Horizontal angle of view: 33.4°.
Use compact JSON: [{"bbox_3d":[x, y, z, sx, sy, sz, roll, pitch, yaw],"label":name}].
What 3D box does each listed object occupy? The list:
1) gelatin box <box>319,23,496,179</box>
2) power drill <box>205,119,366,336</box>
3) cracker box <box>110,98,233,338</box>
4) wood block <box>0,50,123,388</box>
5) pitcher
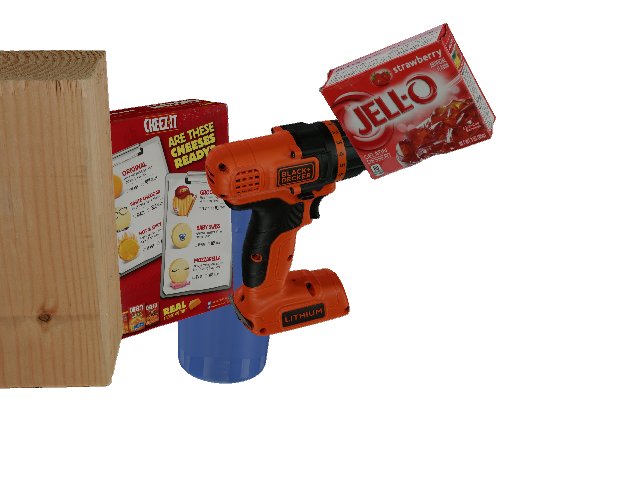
[{"bbox_3d":[0.055,-0.086,0.675,0.089,0.073,0.030,-18,29,28],"label":"gelatin box"},{"bbox_3d":[-0.009,-0.016,0.924,0.184,0.188,0.057,-11,35,-20],"label":"power drill"},{"bbox_3d":[-0.170,-0.024,1.061,0.163,0.214,0.072,-16,22,-42],"label":"cracker box"},{"bbox_3d":[-0.184,-0.015,0.702,0.090,0.206,0.090,-1,22,-4],"label":"wood block"},{"bbox_3d":[-0.121,0.041,1.260,0.149,0.243,0.144,20,26,33],"label":"pitcher"}]
